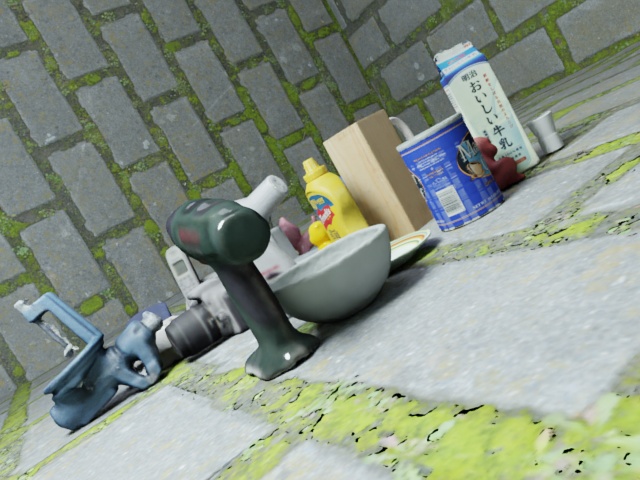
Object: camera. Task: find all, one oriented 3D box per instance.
[{"bbox_3d":[-0.194,0.128,0.961,0.137,0.101,0.143,-32,6,-25],"label":"camera"}]

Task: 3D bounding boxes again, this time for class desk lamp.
[{"bbox_3d":[-0.103,-0.023,1.268,0.203,0.213,0.118,-27,6,26],"label":"desk lamp"}]

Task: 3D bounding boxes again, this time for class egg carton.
[{"bbox_3d":[-0.293,0.195,1.023,0.150,0.069,0.107,-30,6,-2],"label":"egg carton"}]

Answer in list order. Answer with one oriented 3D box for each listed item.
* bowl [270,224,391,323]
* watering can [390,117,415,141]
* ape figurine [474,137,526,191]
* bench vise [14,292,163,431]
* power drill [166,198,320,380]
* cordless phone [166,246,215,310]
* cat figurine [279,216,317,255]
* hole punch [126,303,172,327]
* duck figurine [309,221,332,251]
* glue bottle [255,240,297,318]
[{"bbox_3d":[0.022,0.051,0.683,0.167,0.075,0.167,-29,6,3],"label":"bowl"},{"bbox_3d":[0.198,-0.176,1.211,0.172,0.194,0.101,-27,6,24],"label":"watering can"},{"bbox_3d":[0.265,-0.121,0.898,0.076,0.092,0.078,-29,6,7],"label":"ape figurine"},{"bbox_3d":[-0.367,0.162,0.918,0.208,0.220,0.121,-33,7,-31],"label":"bench vise"},{"bbox_3d":[-0.094,0.045,0.633,0.076,0.208,0.229,-32,6,-25],"label":"power drill"},{"bbox_3d":[-0.265,0.081,1.307,0.147,0.185,0.094,-28,6,14],"label":"cordless phone"},{"bbox_3d":[-0.053,-0.010,1.398,0.128,0.118,0.067,-31,6,-11],"label":"cat figurine"},{"bbox_3d":[-0.379,0.200,1.302,0.109,0.091,0.101,-31,6,-12],"label":"hole punch"},{"bbox_3d":[0.010,0.004,1.110,0.077,0.086,0.104,-30,6,-3],"label":"duck figurine"},{"bbox_3d":[-0.076,0.033,0.837,0.078,0.173,0.037,-29,6,8],"label":"glue bottle"}]
